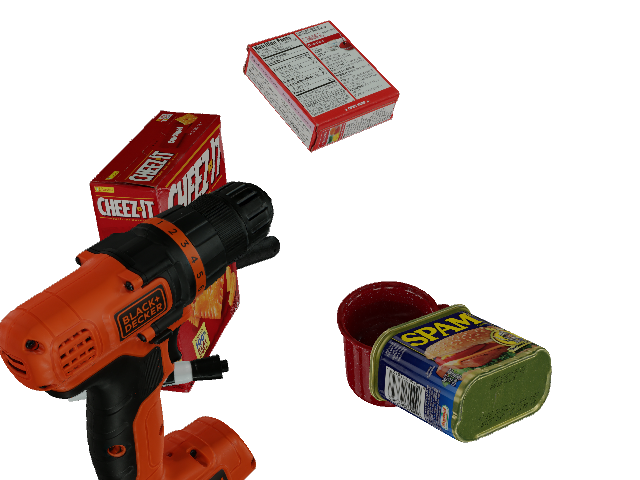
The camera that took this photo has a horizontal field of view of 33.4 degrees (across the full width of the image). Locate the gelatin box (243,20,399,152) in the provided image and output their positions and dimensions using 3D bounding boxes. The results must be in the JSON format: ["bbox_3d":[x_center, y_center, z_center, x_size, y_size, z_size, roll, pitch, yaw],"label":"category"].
[{"bbox_3d":[-0.001,-0.110,0.751,0.073,0.089,0.030,-25,-30,-29],"label":"gelatin box"}]

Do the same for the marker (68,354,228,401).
[{"bbox_3d":[-0.129,0.103,0.804,0.121,0.020,0.020,-7,1,-12],"label":"marker"}]

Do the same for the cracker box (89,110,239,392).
[{"bbox_3d":[-0.136,0.008,0.999,0.072,0.214,0.164,4,30,14],"label":"cracker box"}]

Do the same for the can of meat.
[{"bbox_3d":[0.099,0.092,0.748,0.101,0.057,0.084,-15,27,-37],"label":"can of meat"}]

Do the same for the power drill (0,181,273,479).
[{"bbox_3d":[-0.088,0.074,0.623,0.057,0.188,0.184,21,42,38],"label":"power drill"}]

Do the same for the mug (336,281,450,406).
[{"bbox_3d":[0.074,0.094,0.984,0.117,0.081,0.093,-19,42,-18],"label":"mug"}]

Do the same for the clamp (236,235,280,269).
[{"bbox_3d":[-0.127,0.029,1.213,0.120,0.039,0.171,0,30,31],"label":"clamp"}]
